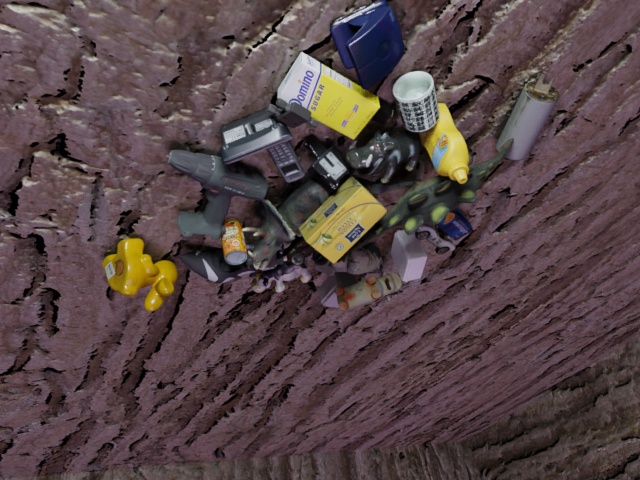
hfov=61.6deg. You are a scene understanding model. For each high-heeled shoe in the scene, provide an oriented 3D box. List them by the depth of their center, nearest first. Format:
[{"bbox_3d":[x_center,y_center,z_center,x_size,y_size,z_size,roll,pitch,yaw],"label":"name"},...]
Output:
[{"bbox_3d":[-0.212,0.038,1.349,0.248,0.086,0.145,14,132,-40],"label":"high-heeled shoe"}]

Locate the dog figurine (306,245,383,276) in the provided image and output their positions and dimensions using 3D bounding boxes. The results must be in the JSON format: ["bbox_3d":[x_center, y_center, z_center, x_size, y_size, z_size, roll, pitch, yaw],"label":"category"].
[{"bbox_3d":[0.071,0.054,1.469,0.173,0.121,0.190,8,171,24],"label":"dog figurine"}]

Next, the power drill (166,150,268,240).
[{"bbox_3d":[-0.245,-0.098,1.166,0.232,0.086,0.207,7,130,-32],"label":"power drill"}]

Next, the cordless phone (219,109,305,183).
[{"bbox_3d":[-0.114,-0.168,1.111,0.147,0.089,0.184,-21,148,6],"label":"cordless phone"}]

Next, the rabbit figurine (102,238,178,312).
[{"bbox_3d":[-0.409,0.082,1.296,0.122,0.162,0.173,-46,152,19],"label":"rabbit figurine"}]

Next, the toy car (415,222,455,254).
[{"bbox_3d":[0.304,-0.023,1.457,0.056,0.073,0.201,-31,141,26],"label":"toy car"}]

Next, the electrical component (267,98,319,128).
[{"bbox_3d":[-0.050,-0.235,1.019,0.094,0.021,0.063,24,162,-28],"label":"electrical component"}]

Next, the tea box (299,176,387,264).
[{"bbox_3d":[0.049,-0.043,1.177,0.169,0.068,0.098,-47,123,8],"label":"tea box"}]

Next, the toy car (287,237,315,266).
[{"bbox_3d":[-0.003,-0.004,1.359,0.202,0.089,0.053,-26,121,17],"label":"toy car"}]

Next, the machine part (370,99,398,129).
[{"bbox_3d":[0.092,-0.267,1.093,0.139,0.039,0.084,9,129,-26],"label":"machine part"}]

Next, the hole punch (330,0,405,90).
[{"bbox_3d":[0.092,-0.344,0.950,0.116,0.092,0.142,-26,139,7],"label":"hole punch"}]

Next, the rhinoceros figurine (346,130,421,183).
[{"bbox_3d":[0.140,-0.183,1.147,0.190,0.073,0.112,-20,149,-28],"label":"rhinoceros figurine"}]

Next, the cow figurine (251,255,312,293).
[{"bbox_3d":[-0.115,0.088,1.455,0.167,0.068,0.098,-20,138,0],"label":"cow figurine"}]

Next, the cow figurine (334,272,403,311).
[{"bbox_3d":[0.142,0.147,1.524,0.195,0.085,0.127,-20,166,0],"label":"cow figurine"}]

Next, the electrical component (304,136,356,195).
[{"bbox_3d":[0.010,-0.165,1.157,0.075,0.119,0.048,-48,-176,-16],"label":"electrical component"}]

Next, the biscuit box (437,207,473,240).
[{"bbox_3d":[0.330,-0.070,1.416,0.063,0.059,0.202,-34,140,23],"label":"biscuit box"}]

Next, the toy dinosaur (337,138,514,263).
[{"bbox_3d":[0.241,-0.087,1.229,0.471,0.105,0.198,-35,-176,14],"label":"toy dinosaur"}]

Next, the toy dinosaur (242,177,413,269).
[{"bbox_3d":[0.000,-0.085,1.240,0.405,0.131,0.192,-33,141,12],"label":"toy dinosaur"}]

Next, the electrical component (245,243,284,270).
[{"bbox_3d":[-0.141,0.040,1.328,0.102,0.045,0.078,-7,106,-17],"label":"electrical component"}]

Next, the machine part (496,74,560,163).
[{"bbox_3d":[0.460,-0.262,1.197,0.079,0.079,0.243,-6,142,-13],"label":"machine part"}]
